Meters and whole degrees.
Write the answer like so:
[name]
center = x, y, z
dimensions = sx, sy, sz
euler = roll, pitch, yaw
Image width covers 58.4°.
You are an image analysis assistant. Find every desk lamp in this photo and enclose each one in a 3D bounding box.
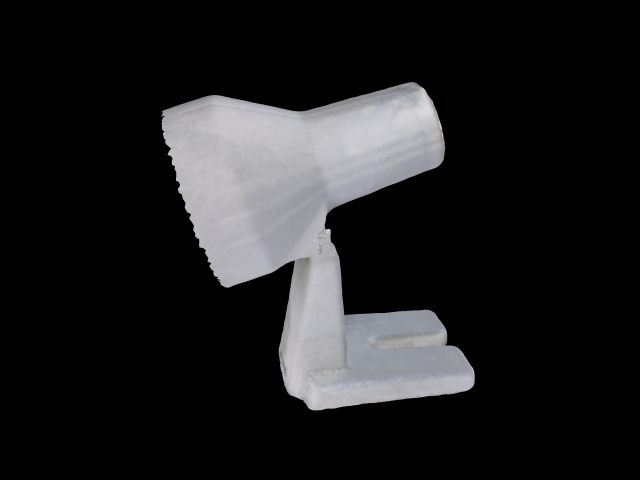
[desk lamp]
center = 0.004, 0.001, 0.400
dimensions = 0.203, 0.214, 0.117
euler = -4, 24, -9
